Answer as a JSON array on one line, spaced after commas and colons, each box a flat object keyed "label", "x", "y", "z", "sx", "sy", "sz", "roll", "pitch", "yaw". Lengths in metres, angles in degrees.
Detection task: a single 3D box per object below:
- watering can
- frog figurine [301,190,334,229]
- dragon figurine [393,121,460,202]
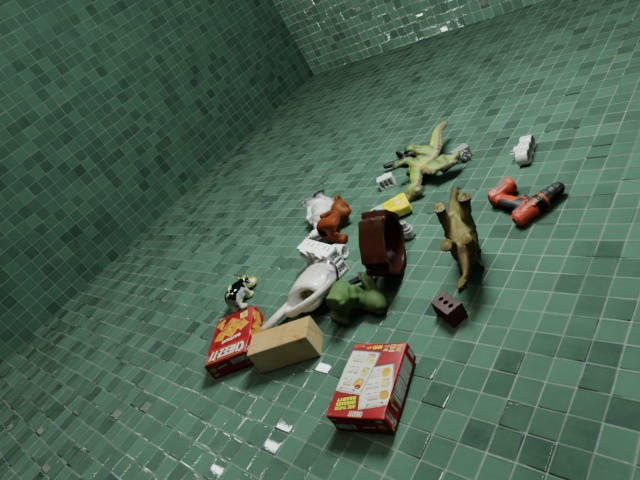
[{"label": "watering can", "x": -0.059, "y": 0.181, "z": 1.695, "sx": 0.342, "sy": 0.103, "sz": 0.229, "roll": -36, "pitch": 11, "yaw": 36}, {"label": "frog figurine", "x": 0.007, "y": -0.108, "z": 2.138, "sx": 0.137, "sy": 0.120, "sz": 0.162, "roll": -23, "pitch": 63, "yaw": 1}, {"label": "dragon figurine", "x": 0.440, "y": -0.312, "z": 1.980, "sx": 0.413, "sy": 0.120, "sz": 0.245, "roll": -50, "pitch": 37, "yaw": -11}]
